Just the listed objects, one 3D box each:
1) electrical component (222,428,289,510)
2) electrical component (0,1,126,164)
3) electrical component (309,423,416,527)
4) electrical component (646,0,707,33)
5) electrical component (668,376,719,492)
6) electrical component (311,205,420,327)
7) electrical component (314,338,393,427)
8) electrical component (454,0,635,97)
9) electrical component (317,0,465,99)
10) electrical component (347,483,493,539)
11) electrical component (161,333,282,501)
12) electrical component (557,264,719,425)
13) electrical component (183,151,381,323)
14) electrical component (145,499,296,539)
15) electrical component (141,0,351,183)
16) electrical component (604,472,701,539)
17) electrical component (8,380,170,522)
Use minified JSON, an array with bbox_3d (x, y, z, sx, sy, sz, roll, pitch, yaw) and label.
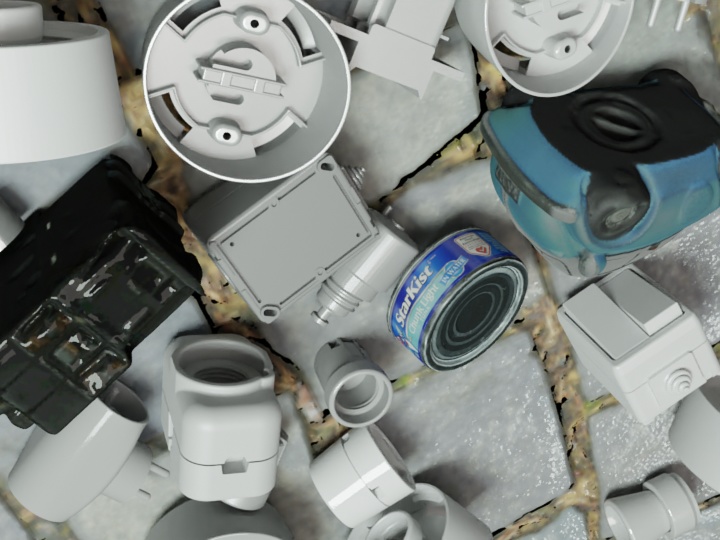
[{"bbox_3d":[-0.068,0.117,0.662,0.040,0.040,0.046,20,102,-26],"label":"electrical component"},{"bbox_3d":[-0.163,-0.090,0.490,0.108,0.108,0.060,-6,111,-17],"label":"electrical component"},{"bbox_3d":[0.001,0.130,0.683,0.047,0.055,0.055,-36,121,5],"label":"electrical component"},{"bbox_3d":[0.181,-0.171,0.602,0.083,0.047,0.075,3,114,-21],"label":"electrical component"},{"bbox_3d":[0.267,0.122,0.744,0.108,0.108,0.060,12,116,-24],"label":"electrical component"},{"bbox_3d":[0.000,0.000,0.627,0.040,0.040,0.078,34,101,-29],"label":"electrical component"},{"bbox_3d":[-0.006,0.067,0.654,0.040,0.046,0.040,-8,117,-16],"label":"electrical component"},{"bbox_3d":[0.100,-0.147,0.575,0.099,0.064,0.099,-8,117,-15],"label":"electrical component"},{"bbox_3d":[0.018,-0.131,0.568,0.081,0.042,0.063,16,107,-26],"label":"electrical component"},{"bbox_3d":[0.036,0.190,0.702,0.099,0.099,0.064,-41,115,4],"label":"electrical component"},{"bbox_3d":[-0.079,0.077,0.604,0.054,0.095,0.059,-2,115,-19],"label":"electrical component"},{"bbox_3d":[0.176,0.045,0.677,0.062,0.096,0.061,-34,121,-1],"label":"electrical component"},{"bbox_3d":[-0.039,-0.030,0.590,0.096,0.061,0.061,-38,122,-8],"label":"electrical component"},{"bbox_3d":[-0.088,0.190,0.677,0.108,0.060,0.108,-8,117,-16],"label":"electrical component"},{"bbox_3d":[-0.061,-0.098,0.543,0.099,0.064,0.099,-8,117,-16],"label":"electrical component"},{"bbox_3d":[0.213,0.178,0.786,0.055,0.045,0.045,-23,120,-8],"label":"electrical component"},{"bbox_3d":[-0.149,0.110,0.626,0.079,0.044,0.077,35,100,-30],"label":"electrical component"}]
